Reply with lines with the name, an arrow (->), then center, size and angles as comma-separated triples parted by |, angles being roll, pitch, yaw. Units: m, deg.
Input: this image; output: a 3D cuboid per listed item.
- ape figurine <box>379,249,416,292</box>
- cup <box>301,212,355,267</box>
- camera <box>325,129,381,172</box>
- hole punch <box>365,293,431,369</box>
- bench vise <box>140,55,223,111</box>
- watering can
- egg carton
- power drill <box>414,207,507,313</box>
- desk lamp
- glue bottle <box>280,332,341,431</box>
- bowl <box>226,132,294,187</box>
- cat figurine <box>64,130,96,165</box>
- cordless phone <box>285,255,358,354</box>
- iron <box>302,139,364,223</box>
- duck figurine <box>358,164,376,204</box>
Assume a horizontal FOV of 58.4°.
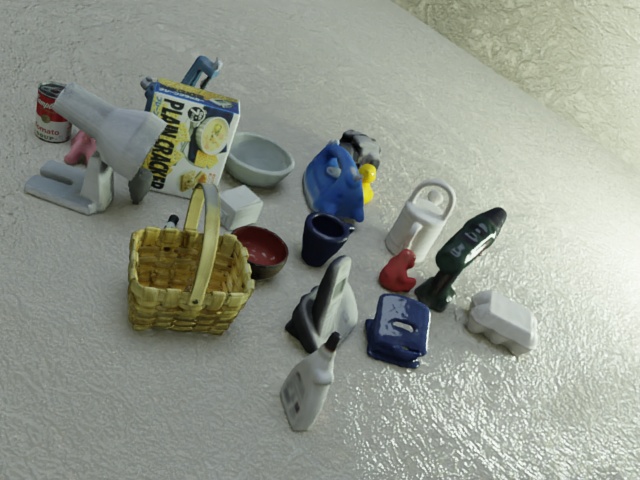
ape figurine -> 0.167, 0.058, 1.174 | 0.076, 0.092, 0.077 | 9, 37, -23
cup -> 0.010, 0.004, 1.143 | 0.118, 0.095, 0.091 | -7, 45, -39
camera -> 0.078, -0.236, 1.502 | 0.137, 0.101, 0.143 | 3, 40, -30
hole punch -> 0.143, 0.162, 1.021 | 0.109, 0.091, 0.101 | 17, 35, -12
bench vise -> -0.302, -0.317, 1.258 | 0.207, 0.219, 0.121 | 20, 34, -8
watering can -> 0.229, -0.056, 1.276 | 0.101, 0.194, 0.173 | 19, 35, -10
egg carton -> 0.376, 0.170, 1.181 | 0.150, 0.069, 0.107 | 27, 34, 2
power drill -> 0.285, 0.040, 1.171 | 0.075, 0.208, 0.230 | 38, 36, 18
desk lamp -> -0.384, -0.152, 0.989 | 0.203, 0.213, 0.118 | 19, 34, -9
glue bottle -> -0.007, 0.191, 0.811 | 0.037, 0.173, 0.078 | 5, 39, -28
bowl -> -0.147, -0.169, 1.290 | 0.168, 0.074, 0.167 | 17, 35, -12
cat figurine -> -0.453, -0.222, 1.123 | 0.067, 0.117, 0.127 | 10, 37, -22
cordless phone -> 0.029, 0.091, 0.957 | 0.094, 0.185, 0.148 | 34, 35, 13
iron -> 0.034, -0.157, 1.332 | 0.119, 0.141, 0.257 | 6, 39, -27
duck figurine -> 0.107, -0.146, 1.413 | 0.077, 0.086, 0.104 | 24, 34, -2
